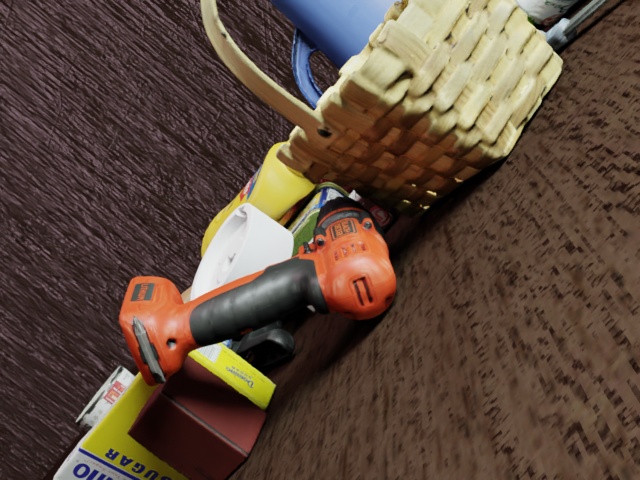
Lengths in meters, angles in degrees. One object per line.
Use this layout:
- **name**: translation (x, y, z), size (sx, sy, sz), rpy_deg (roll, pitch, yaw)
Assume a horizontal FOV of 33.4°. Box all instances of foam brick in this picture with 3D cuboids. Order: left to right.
- **foam brick**: translation (-0.088, 0.132, 0.768), size (0.053, 0.078, 0.051), rpy_deg (-48, 8, 30)

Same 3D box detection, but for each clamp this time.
- **clamp**: translation (-0.079, 0.122, 0.961), size (0.164, 0.036, 0.210), rpy_deg (-50, 8, 7)

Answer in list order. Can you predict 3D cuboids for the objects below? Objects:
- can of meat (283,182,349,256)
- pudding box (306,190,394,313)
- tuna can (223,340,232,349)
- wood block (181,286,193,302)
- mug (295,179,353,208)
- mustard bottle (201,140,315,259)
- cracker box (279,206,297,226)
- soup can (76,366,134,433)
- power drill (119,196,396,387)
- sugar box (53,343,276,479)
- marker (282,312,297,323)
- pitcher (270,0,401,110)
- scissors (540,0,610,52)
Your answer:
- **can of meat**: translation (-0.007, 0.001, 1.055), size (0.102, 0.057, 0.084), rpy_deg (-50, 8, 18)
- **pudding box**: translation (0.019, 0.002, 0.949), size (0.113, 0.039, 0.090), rpy_deg (-48, 6, 13)
- **tuna can**: translation (-0.115, 0.113, 0.943), size (0.086, 0.033, 0.086), rpy_deg (-52, 10, 13)
- **wood block**: translation (-0.133, 0.110, 1.190), size (0.090, 0.090, 0.206), rpy_deg (-54, 6, -13)
- **mug**: translation (0.019, -0.059, 1.140), size (0.082, 0.093, 0.117), rpy_deg (-55, 41, 19)
- **mustard bottle**: translation (-0.051, -0.045, 1.082), size (0.192, 0.058, 0.096), rpy_deg (-46, 9, 45)
- **cracker box**: translation (-0.011, -0.045, 1.285), size (0.214, 0.072, 0.164), rpy_deg (-51, 5, 12)
- **soup can**: translation (-0.162, 0.171, 0.972), size (0.068, 0.102, 0.068), rpy_deg (-50, 6, 7)
- **power drill**: translation (-0.042, 0.028, 0.754), size (0.187, 0.057, 0.184), rpy_deg (-21, 15, 2)
- **sugar box**: translation (-0.125, 0.154, 0.845), size (0.176, 0.093, 0.048), rpy_deg (-50, 6, 19)
- **marker**: translation (-0.040, 0.072, 1.047), size (0.020, 0.020, 0.121), rpy_deg (-55, 7, -31)
- **pitcher**: translation (0.043, -0.203, 0.996), size (0.149, 0.243, 0.145), rpy_deg (-48, 0, -36)
- **scissors**: translation (0.163, -0.135, 0.781), size (0.096, 0.016, 0.202), rpy_deg (-54, 6, -8)
